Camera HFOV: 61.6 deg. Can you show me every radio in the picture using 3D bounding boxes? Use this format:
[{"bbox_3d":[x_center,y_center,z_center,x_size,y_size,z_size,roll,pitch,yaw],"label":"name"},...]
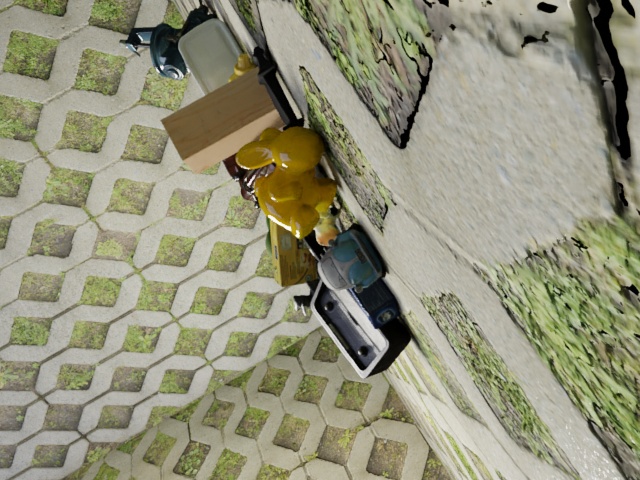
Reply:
[{"bbox_3d":[0.078,0.169,1.142,0.230,0.073,0.131,52,131,34],"label":"radio"}]

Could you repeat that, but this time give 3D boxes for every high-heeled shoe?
[{"bbox_3d":[-0.002,-0.003,1.135,0.248,0.086,0.145,40,-147,-74],"label":"high-heeled shoe"}]

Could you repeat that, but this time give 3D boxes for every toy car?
[{"bbox_3d":[-0.128,-0.122,1.084,0.089,0.053,0.202,56,159,-1],"label":"toy car"},{"bbox_3d":[0.046,0.041,0.953,0.109,0.103,0.161,61,175,1],"label":"toy car"}]

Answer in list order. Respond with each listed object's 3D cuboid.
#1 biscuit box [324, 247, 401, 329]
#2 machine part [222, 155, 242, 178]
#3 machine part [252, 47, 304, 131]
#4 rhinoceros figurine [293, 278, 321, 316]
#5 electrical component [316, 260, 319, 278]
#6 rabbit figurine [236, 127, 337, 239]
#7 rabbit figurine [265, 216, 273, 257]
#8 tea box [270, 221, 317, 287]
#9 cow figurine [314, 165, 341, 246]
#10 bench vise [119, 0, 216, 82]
[{"bbox_3d":[0.082,0.079,1.068,0.203,0.063,0.059,57,177,41],"label":"biscuit box"},{"bbox_3d":[-0.193,-0.259,1.415,0.200,0.087,0.201,64,-158,-12],"label":"machine part"},{"bbox_3d":[-0.071,-0.235,0.854,0.138,0.039,0.084,62,171,-11],"label":"machine part"},{"bbox_3d":[0.029,0.131,1.301,0.073,0.190,0.112,-126,32,-70],"label":"rhinoceros figurine"},{"bbox_3d":[0.032,0.087,1.456,0.134,0.058,0.115,34,-166,7],"label":"electrical component"},{"bbox_3d":[-0.043,-0.115,0.848,0.162,0.122,0.173,37,147,13],"label":"rabbit figurine"},{"bbox_3d":[-0.083,-0.026,1.483,0.121,0.170,0.159,-16,105,56],"label":"rabbit figurine"},{"bbox_3d":[-0.065,0.023,1.323,0.068,0.098,0.169,-150,56,-69],"label":"tea box"},{"bbox_3d":[-0.009,-0.072,0.998,0.098,0.068,0.167,-77,-33,-53],"label":"cow figurine"},{"bbox_3d":[-0.361,-0.478,1.274,0.128,0.241,0.223,51,-131,-69],"label":"bench vise"}]
